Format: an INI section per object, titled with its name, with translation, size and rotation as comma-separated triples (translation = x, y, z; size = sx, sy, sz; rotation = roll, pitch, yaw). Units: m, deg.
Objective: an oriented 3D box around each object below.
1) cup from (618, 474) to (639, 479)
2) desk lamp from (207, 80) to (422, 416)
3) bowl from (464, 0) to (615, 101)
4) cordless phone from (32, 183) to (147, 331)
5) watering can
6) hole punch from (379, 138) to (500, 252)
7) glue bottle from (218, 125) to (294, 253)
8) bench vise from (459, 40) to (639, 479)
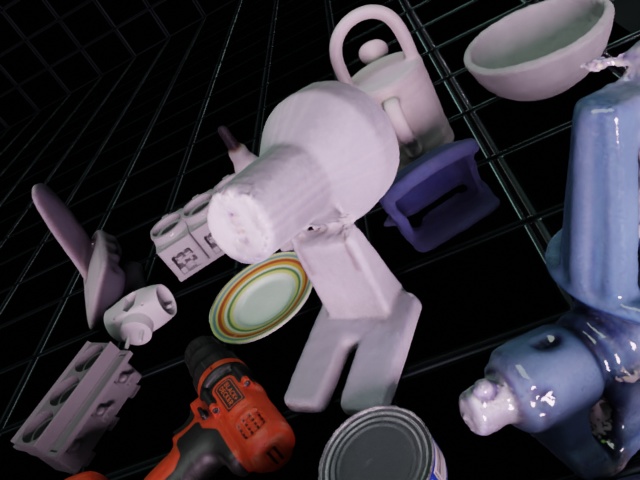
[cup]
translation = 0.165, 0.153, 0.247
size = 0.118, 0.095, 0.091
rotation = -46, 35, -20
[desk lamp]
translation = 0.004, 0.002, 0.475
size = 0.117, 0.214, 0.203
rotation = -8, 39, 33
[bowl]
translation = 0.261, -0.215, 0.678
size = 0.167, 0.075, 0.167
rotation = -22, 34, 16
[cordless phone]
translation = -0.320, 0.018, 0.757
size = 0.094, 0.185, 0.147
rotation = -38, 33, -9
[watering can]
translation = 0.076, -0.183, 0.680
size = 0.101, 0.194, 0.172
rotation = -35, 32, -4
[hole punch]
translation = 0.108, -0.057, 0.582
size = 0.108, 0.091, 0.101
rotation = -32, 32, 0
[glue bottle]
translation = -0.066, -0.060, 0.655
size = 0.037, 0.173, 0.078
rotation = -29, 32, 5
[bench vise]
translation = 0.163, 0.022, 0.306
size = 0.208, 0.220, 0.121
rotation = -47, 35, -21
